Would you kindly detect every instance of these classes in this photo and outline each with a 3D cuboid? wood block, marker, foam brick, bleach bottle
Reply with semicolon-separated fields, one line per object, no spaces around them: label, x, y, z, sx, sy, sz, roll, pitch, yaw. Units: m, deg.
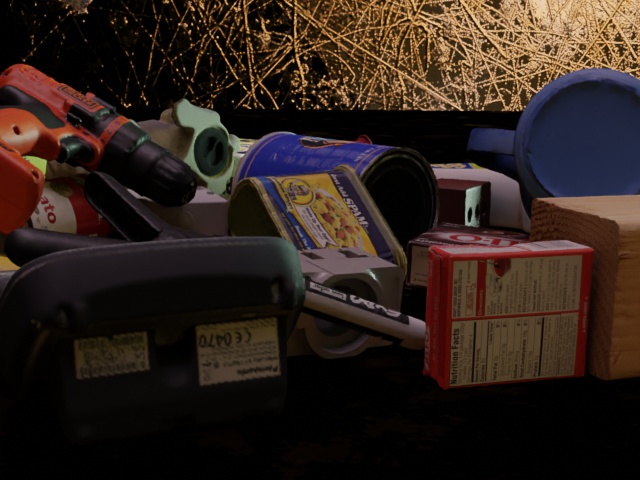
wood block;0.236;0.022;0.643;0.205;0.091;0.090;-2;12;-21
marker;0.029;0.044;0.589;0.121;0.020;0.020;20;6;-15
foam brick;0.124;-0.028;0.997;0.051;0.053;0.078;7;12;25
bleach bottle;0.113;-0.051;1.099;0.251;0.068;0.102;4;10;26

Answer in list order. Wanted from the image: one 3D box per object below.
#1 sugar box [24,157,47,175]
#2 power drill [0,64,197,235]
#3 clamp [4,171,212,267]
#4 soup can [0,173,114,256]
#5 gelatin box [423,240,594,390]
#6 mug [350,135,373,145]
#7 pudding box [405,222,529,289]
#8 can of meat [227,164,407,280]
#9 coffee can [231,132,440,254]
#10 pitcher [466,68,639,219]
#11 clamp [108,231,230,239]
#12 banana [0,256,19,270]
sugar box;-0.324;-0.079;0.911;0.177;0.048;0.093;7;2;39
power drill;-0.199;-0.062;0.796;0.184;0.057;0.187;29;21;7
clamp;-0.100;0.007;0.679;0.171;0.039;0.120;21;33;-3
soup can;-0.215;-0.014;0.835;0.069;0.068;0.102;7;12;29
gelatin box;0.101;0.039;0.579;0.089;0.073;0.030;-3;11;-17
mug;0.004;-0.045;1.016;0.081;0.093;0.117;-6;-19;-14
pudding box;0.130;0.017;0.795;0.114;0.039;0.089;6;11;22
can of meat;-0.005;0.001;0.711;0.083;0.058;0.102;-7;56;-36
coffee can;0.011;-0.031;0.862;0.102;0.103;0.141;-8;15;-43
pitcher;0.203;-0.060;0.833;0.149;0.145;0.242;-32;-10;11
clamp;-0.076;0.014;0.786;0.210;0.036;0.164;4;4;-7
banana;-0.251;0.029;0.705;0.198;0.037;0.069;6;-19;6
